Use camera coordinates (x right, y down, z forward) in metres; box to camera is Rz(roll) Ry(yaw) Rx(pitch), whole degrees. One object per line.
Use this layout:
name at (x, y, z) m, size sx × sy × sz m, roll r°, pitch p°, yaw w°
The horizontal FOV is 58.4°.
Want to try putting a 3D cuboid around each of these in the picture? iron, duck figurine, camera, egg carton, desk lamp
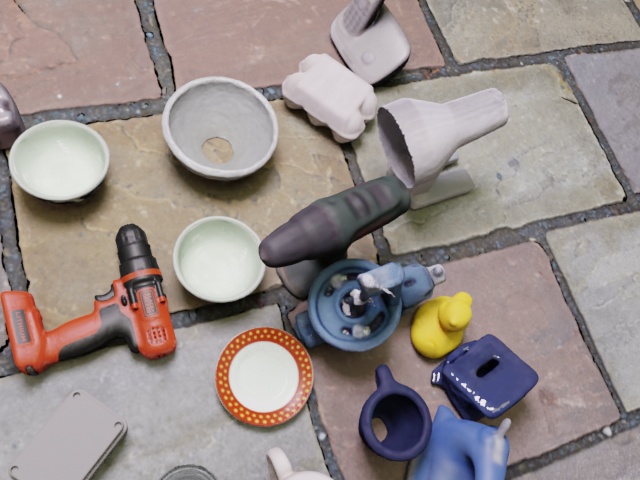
iron at (0.174, 0.336, 0.694) m, size 0.119 × 0.141 × 0.258 m, roll 22°, pitch 64°, yaw -5°
duck figurine at (0.181, 0.117, 0.816) m, size 0.077 × 0.086 × 0.105 m, roll 39°, pitch 64°, yaw 3°
camera at (-0.483, -0.190, 0.755) m, size 0.143 × 0.100 × 0.137 m, roll -14°, pitch 73°, yaw -20°
egg carton at (0.017, -0.229, 0.923) m, size 0.150 × 0.069 × 0.107 m, roll 34°, pitch 64°, yaw 1°
desk lamp at (0.169, -0.137, 0.847) m, size 0.204 × 0.213 × 0.118 m, roll -19°, pitch 74°, yaw -21°

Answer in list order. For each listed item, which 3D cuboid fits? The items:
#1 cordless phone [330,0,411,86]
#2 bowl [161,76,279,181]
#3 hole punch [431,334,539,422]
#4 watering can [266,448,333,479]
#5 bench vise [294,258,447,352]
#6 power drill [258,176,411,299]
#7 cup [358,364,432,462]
cordless phone at (0.098, -0.359, 0.934) m, size 0.094 × 0.185 × 0.147 m, roll -28°, pitch 77°, yaw -23°
bowl at (-0.147, -0.152, 0.845) m, size 0.168 × 0.074 × 0.167 m, roll 5°, pitch 67°, yaw -13°
hole punch at (0.227, 0.190, 0.796) m, size 0.109 × 0.091 × 0.101 m, roll -30°, pitch 78°, yaw -24°
watering can at (-0.009, 0.312, 0.625) m, size 0.173 × 0.194 × 0.101 m, roll 41°, pitch 64°, yaw 4°
bench vise at (0.075, 0.057, 0.738) m, size 0.208 × 0.219 × 0.121 m, roll -37°, pitch 81°, yaw -25°
power drill at (0.007, 0.003, 0.748) m, size 0.230 × 0.208 × 0.075 m, roll -31°, pitch 78°, yaw -24°
cup at (0.082, 0.226, 0.740) m, size 0.092 × 0.095 × 0.117 m, roll -8°, pitch 71°, yaw -18°
